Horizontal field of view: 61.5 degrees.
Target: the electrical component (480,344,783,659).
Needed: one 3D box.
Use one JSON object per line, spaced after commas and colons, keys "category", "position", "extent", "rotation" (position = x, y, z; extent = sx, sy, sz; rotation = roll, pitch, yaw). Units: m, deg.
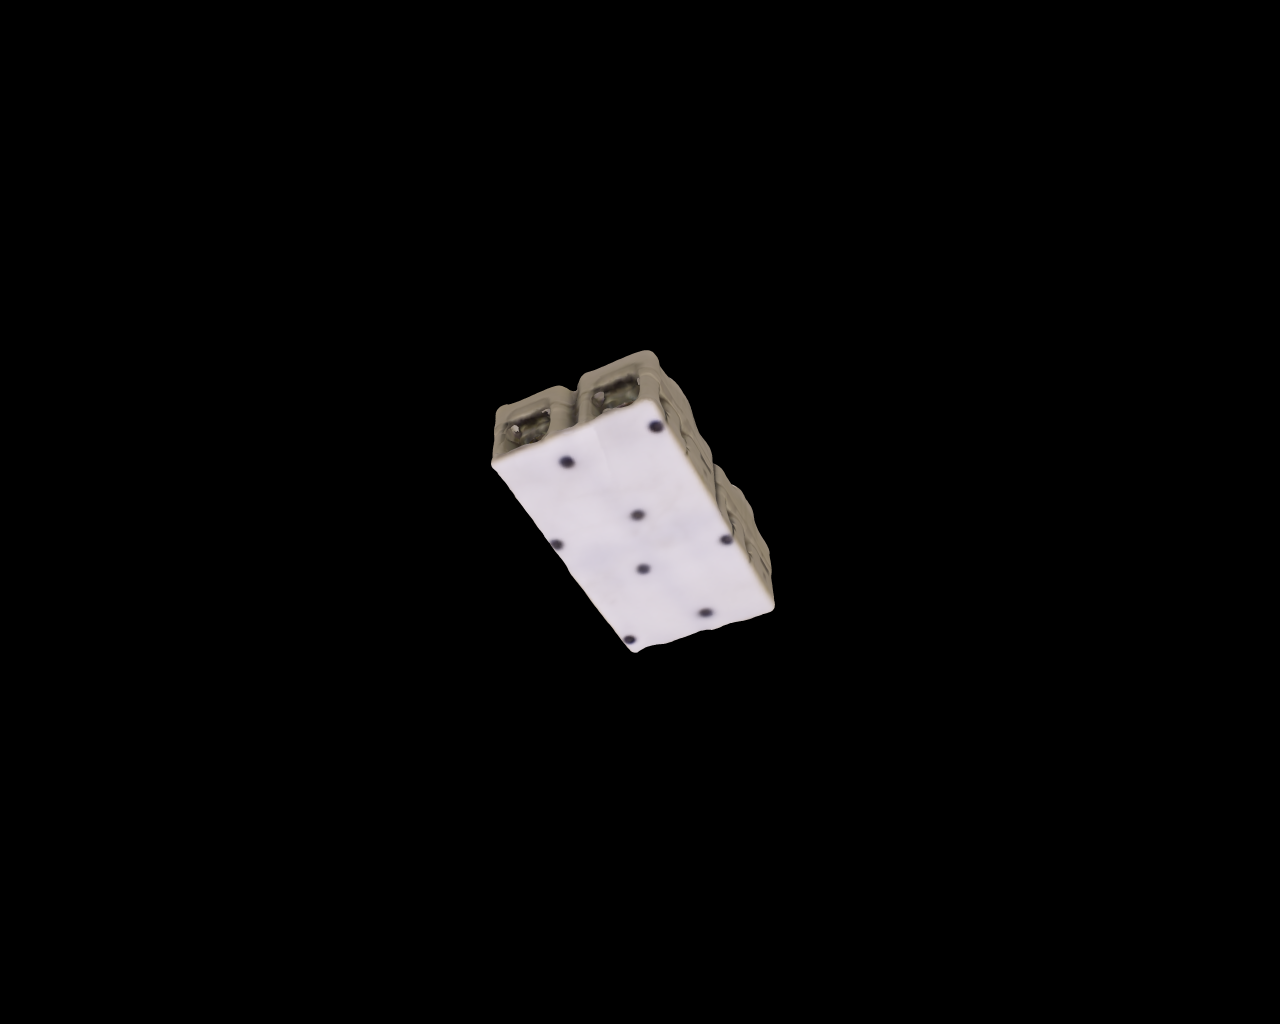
{"category": "electrical component", "position": [0.001, -0.003, 0.650], "extent": [0.105, 0.060, 0.186], "rotation": [-20, -50, 17]}
